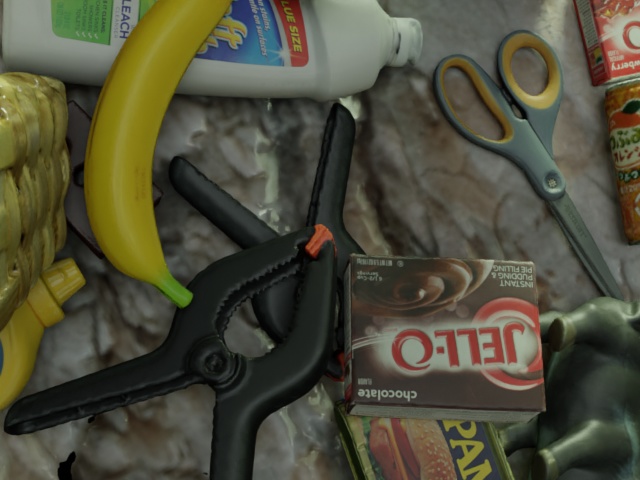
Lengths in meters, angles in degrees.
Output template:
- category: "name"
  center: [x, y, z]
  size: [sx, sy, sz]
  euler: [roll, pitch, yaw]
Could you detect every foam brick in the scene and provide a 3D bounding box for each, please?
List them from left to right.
- category: "foam brick"
  center: [-0.138, -0.034, 0.630]
  size: [0.078, 0.051, 0.053]
  euler: [45, 79, -4]

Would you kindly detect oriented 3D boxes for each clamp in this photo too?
- category: "clamp"
  center: [-0.067, 0.073, 0.604]
  size: [0.165, 0.036, 0.210]
  euler: [28, 76, 14]
- category: "clamp"
  center: [-0.004, 0.001, 0.659]
  size: [0.120, 0.039, 0.171]
  euler: [-28, 94, -6]

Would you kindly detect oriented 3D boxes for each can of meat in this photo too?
- category: "can of meat"
  center: [0.063, 0.131, 0.650]
  size: [0.084, 0.057, 0.102]
  euler: [-19, 88, -9]

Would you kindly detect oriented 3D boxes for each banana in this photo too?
- category: "banana"
  center: [-0.092, -0.064, 0.593]
  size: [0.069, 0.037, 0.198]
  euler: [10, 89, -25]

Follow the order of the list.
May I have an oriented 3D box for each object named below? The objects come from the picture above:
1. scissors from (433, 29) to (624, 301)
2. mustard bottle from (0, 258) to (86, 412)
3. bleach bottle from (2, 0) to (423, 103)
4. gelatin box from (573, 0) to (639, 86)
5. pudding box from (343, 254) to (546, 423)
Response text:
- category: "scissors"
  center: [0.159, -0.056, 0.706]
  size: [0.201, 0.016, 0.096]
  euler: [45, 79, -4]
- category: "mustard bottle"
  center: [-0.220, 0.065, 0.602]
  size: [0.191, 0.058, 0.096]
  euler: [-31, 85, -12]
- category: "bleach bottle"
  center: [-0.061, -0.139, 0.650]
  size: [0.250, 0.068, 0.102]
  euler: [3, 84, -13]
- category: "gelatin box"
  center: [0.221, -0.148, 0.719]
  size: [0.089, 0.030, 0.073]
  euler: [-11, 87, -11]
- category: "pudding box"
  center: [0.070, 0.057, 0.616]
  size: [0.113, 0.039, 0.090]
  euler: [2, 66, -4]
